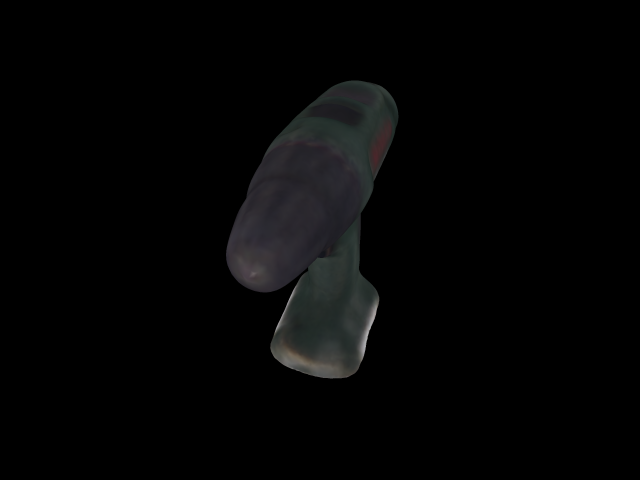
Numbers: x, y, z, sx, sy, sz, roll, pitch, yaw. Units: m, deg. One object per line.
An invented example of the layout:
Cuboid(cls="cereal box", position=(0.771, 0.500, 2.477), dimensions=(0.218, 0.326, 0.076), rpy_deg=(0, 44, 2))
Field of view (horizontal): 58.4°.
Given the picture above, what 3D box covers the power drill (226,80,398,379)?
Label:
Cuboid(cls="power drill", position=(0.004, 0.001, 0.400), dimensions=(0.075, 0.208, 0.230), rpy_deg=(11, 47, 11))
